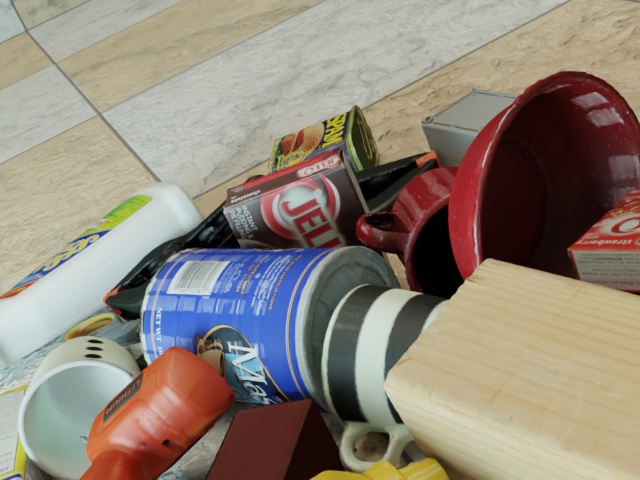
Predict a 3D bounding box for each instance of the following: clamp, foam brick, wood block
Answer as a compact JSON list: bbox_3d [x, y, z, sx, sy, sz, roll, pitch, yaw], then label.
[{"bbox_3d":[-0.104,0.012,0.866,0.172,0.039,0.120,-23,26,33],"label":"clamp"},{"bbox_3d":[-0.026,0.133,0.584,0.051,0.053,0.078,-13,26,23],"label":"foam brick"},{"bbox_3d":[0.139,0.086,0.456,0.090,0.090,0.206,-47,35,-22],"label":"wood block"},{"bbox_3d":[0.002,-0.016,0.874,0.210,0.036,0.165,-30,26,-4],"label":"clamp"}]

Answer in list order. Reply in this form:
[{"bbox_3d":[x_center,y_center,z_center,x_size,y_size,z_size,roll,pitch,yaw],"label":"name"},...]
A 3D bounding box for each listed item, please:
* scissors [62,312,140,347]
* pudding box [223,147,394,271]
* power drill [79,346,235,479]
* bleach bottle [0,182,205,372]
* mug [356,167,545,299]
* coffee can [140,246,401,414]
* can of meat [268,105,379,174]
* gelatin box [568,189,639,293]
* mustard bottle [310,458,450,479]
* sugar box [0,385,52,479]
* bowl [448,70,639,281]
[{"bbox_3d":[-0.156,0.083,0.806,0.096,0.016,0.202,-47,22,-28],"label":"scissors"},{"bbox_3d":[-0.005,0.001,0.755,0.090,0.113,0.039,-20,29,11],"label":"pudding box"},{"bbox_3d":[-0.110,0.139,0.573,0.185,0.057,0.187,-42,9,31],"label":"power drill"},{"bbox_3d":[-0.218,0.043,0.920,0.250,0.068,0.103,-38,19,-24],"label":"bleach bottle"},{"bbox_3d":[0.081,-0.002,0.703,0.117,0.093,0.081,3,18,-10],"label":"mug"},{"bbox_3d":[-0.030,0.055,0.680,0.141,0.103,0.102,-1,33,40],"label":"coffee can"},{"bbox_3d":[0.003,-0.070,0.958,0.084,0.057,0.102,-20,24,15],"label":"can of meat"},{"bbox_3d":[0.188,-0.002,0.560,0.089,0.030,0.073,-1,27,47],"label":"gelatin box"},{"bbox_3d":[-0.022,0.157,0.484,0.191,0.096,0.058,-30,55,-14],"label":"mustard bottle"},{"bbox_3d":[-0.225,0.170,0.697,0.093,0.048,0.176,-24,28,1],"label":"sugar box"},{"bbox_3d":[0.125,-0.015,0.616,0.161,0.162,0.055,-39,27,-29],"label":"bowl"}]
